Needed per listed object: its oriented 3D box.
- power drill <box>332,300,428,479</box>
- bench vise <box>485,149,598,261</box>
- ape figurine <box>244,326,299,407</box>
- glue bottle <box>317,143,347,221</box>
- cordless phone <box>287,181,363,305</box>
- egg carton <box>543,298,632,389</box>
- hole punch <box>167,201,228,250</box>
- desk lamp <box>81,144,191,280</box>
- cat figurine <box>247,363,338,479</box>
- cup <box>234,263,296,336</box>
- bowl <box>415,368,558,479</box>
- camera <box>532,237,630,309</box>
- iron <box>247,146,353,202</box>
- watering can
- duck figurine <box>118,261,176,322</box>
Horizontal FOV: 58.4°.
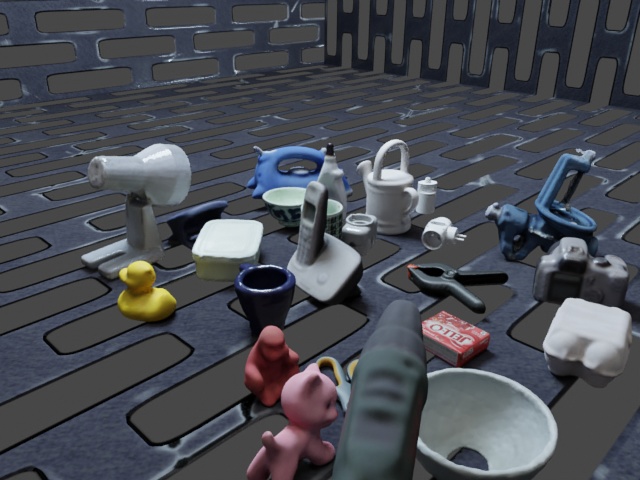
[{"bbox_3d":[0.056,0.194,0.524,0.075,0.208,0.230,6,25,12],"label":"power drill"},{"bbox_3d":[0.428,-0.062,1.073,0.207,0.220,0.121,-2,25,-6],"label":"bench vise"},{"bbox_3d":[-0.064,0.155,0.744,0.078,0.092,0.076,-9,26,-20],"label":"ape figurine"},{"bbox_3d":[0.023,-0.130,1.266,0.078,0.173,0.037,14,28,26],"label":"glue bottle"},{"bbox_3d":[0.009,0.003,0.963,0.094,0.185,0.147,-17,30,-33],"label":"cordless phone"},{"bbox_3d":[0.380,0.142,0.811,0.107,0.069,0.151,14,28,27],"label":"egg carton"},{"bbox_3d":[-0.250,-0.041,1.165,0.100,0.091,0.109,23,33,39],"label":"hole punch"},{"bbox_3d":[-0.341,-0.065,1.068,0.117,0.214,0.204,18,30,34],"label":"desk lamp"},{"bbox_3d":[-0.024,0.196,0.624,0.067,0.118,0.128,16,29,30],"label":"cat figurine"},{"bbox_3d":[-0.090,0.093,0.875,0.092,0.095,0.117,-17,30,-33],"label":"cup"},{"bbox_3d":[0.168,0.220,0.630,0.167,0.075,0.167,1,25,0],"label":"bowl"},{"bbox_3d":[0.447,0.044,0.987,0.143,0.101,0.137,9,26,17],"label":"camera"},{"bbox_3d":[-0.043,-0.163,1.375,0.259,0.141,0.118,-7,26,-15],"label":"iron"},{"bbox_3d":[0.143,-0.120,1.222,0.172,0.194,0.101,15,29,29],"label":"watering can"},{"bbox_3d":[-0.280,0.077,0.915,0.104,0.086,0.078,13,28,26],"label":"duck figurine"}]
